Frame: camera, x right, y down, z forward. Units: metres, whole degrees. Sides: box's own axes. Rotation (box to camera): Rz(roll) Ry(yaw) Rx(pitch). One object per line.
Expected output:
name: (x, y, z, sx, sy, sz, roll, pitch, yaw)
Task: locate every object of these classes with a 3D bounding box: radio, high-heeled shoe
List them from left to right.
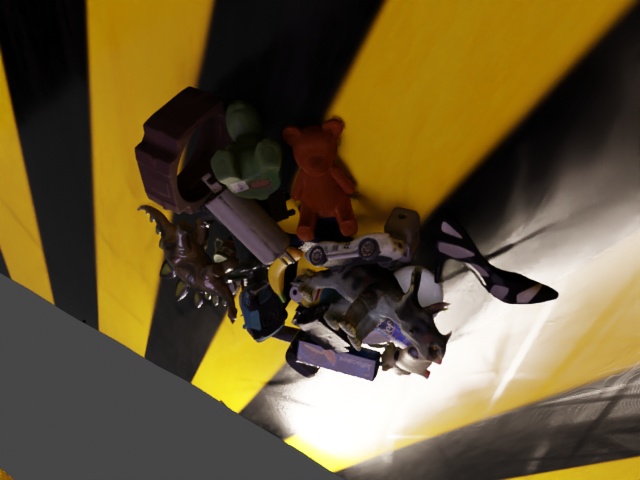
radio: (-0.127, 0.075, 1.319, 0.131, 0.073, 0.229, 23, 143, 12)
high-heeled shoe: (0.309, 0.028, 0.956, 0.249, 0.086, 0.145, 8, 110, 5)

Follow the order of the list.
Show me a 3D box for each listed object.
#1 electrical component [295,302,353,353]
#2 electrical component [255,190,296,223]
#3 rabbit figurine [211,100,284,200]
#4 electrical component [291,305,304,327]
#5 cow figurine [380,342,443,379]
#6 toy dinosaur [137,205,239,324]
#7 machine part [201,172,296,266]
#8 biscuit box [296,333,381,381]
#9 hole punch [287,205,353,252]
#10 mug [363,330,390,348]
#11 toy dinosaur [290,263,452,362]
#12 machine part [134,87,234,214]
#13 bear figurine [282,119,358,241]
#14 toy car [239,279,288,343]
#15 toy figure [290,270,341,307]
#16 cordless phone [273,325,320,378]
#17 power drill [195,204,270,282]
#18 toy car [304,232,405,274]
electrical component: (0.024, 0.205, 1.237, 0.134, 0.058, 0.115, 40, 150, -16)
electrical component: (-0.100, -0.074, 1.102, 0.045, 0.102, 0.078, -5, 105, 39)
rabbit figurine: (-0.118, -0.169, 0.976, 0.121, 0.170, 0.159, -17, 160, 12)
electrical component: (-0.039, 0.193, 1.393, 0.048, 0.075, 0.119, 27, 141, 9)
cow figurine: (0.213, 0.279, 1.295, 0.127, 0.085, 0.194, 23, 147, 4)
toy dinosaur: (-0.330, 0.034, 1.328, 0.472, 0.105, 0.198, 51, 126, 27)
machine part: (-0.138, -0.035, 1.036, 0.243, 0.079, 0.079, 46, 143, -19)
biscuit box: (0.045, 0.283, 1.311, 0.203, 0.059, 0.062, 11, 104, 16)
hole punch: (-0.002, -0.003, 1.119, 0.142, 0.092, 0.115, 5, 141, 28)
mug: (0.135, 0.218, 1.283, 0.107, 0.081, 0.109, -5, 118, 32)
toy dinosaur: (0.085, 0.097, 1.070, 0.405, 0.192, 0.131, 36, 162, 52)
machine part: (-0.246, -0.166, 1.009, 0.087, 0.201, 0.200, 26, 145, 15)
bear figurine: (0.002, -0.108, 0.960, 0.120, 0.132, 0.195, -6, 141, 4)
toy car: (-0.151, 0.159, 1.293, 0.103, 0.109, 0.161, 27, 140, 39)
toy figure: (0.010, 0.139, 1.286, 0.180, 0.082, 0.089, 12, 143, 22)
cordless phone: (-0.071, 0.285, 1.464, 0.184, 0.146, 0.088, 8, 131, 26)
power drill: (-0.190, -0.014, 1.191, 0.086, 0.207, 0.232, 4, 159, -44)
toy car: (0.061, 0.024, 0.999, 0.202, 0.056, 0.073, -9, 159, 39)
